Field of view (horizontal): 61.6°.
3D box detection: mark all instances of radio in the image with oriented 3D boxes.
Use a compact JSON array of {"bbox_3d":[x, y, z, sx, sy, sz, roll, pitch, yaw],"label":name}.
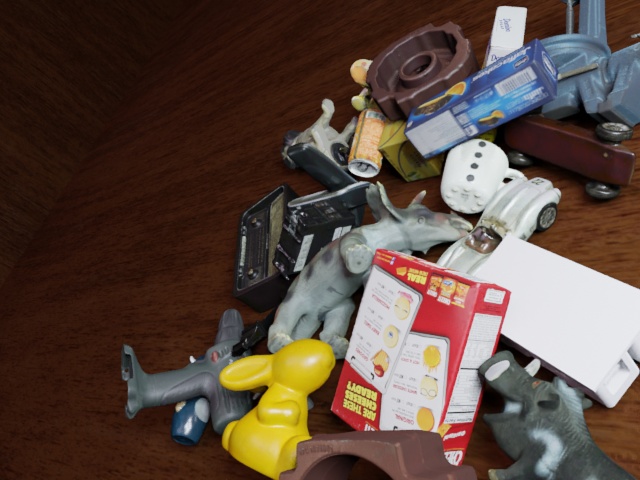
[{"bbox_3d":[-0.091,0.014,0.999,0.131,0.073,0.230,-29,39,25],"label":"radio"}]

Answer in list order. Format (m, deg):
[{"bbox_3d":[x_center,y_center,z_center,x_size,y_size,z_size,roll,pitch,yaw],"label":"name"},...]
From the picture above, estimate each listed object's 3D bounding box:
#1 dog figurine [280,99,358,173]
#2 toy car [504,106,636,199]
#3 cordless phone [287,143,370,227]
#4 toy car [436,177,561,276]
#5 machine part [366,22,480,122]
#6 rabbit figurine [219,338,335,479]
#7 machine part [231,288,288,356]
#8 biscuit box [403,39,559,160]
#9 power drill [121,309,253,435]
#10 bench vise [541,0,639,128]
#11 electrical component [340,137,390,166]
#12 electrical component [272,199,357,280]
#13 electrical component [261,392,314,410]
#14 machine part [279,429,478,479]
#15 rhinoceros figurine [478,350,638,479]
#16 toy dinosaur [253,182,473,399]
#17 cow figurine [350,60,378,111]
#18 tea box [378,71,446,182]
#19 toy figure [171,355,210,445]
[{"bbox_3d":[-0.014,-0.164,1.082,0.190,0.121,0.172,-30,34,47],"label":"dog figurine"},{"bbox_3d":[0.315,-0.121,0.685,0.053,0.089,0.202,-15,29,-22],"label":"toy car"},{"bbox_3d":[-0.013,-0.094,0.924,0.147,0.184,0.089,-9,55,42],"label":"cordless phone"},{"bbox_3d":[0.225,-0.002,0.693,0.201,0.056,0.074,-49,35,0],"label":"toy car"},{"bbox_3d":[0.159,-0.262,0.844,0.179,0.056,0.179,-20,47,22],"label":"machine part"},{"bbox_3d":[-0.044,0.205,0.692,0.163,0.121,0.173,18,80,32],"label":"rabbit figurine"},{"bbox_3d":[-0.085,0.132,0.865,0.139,0.039,0.084,-42,-6,-33],"label":"machine part"},{"bbox_3d":[0.212,-0.183,0.722,0.203,0.059,0.063,-23,32,42],"label":"biscuit box"},{"bbox_3d":[-0.209,0.205,0.860,0.086,0.207,0.232,-63,34,35],"label":"power drill"},{"bbox_3d":[0.359,-0.262,0.722,0.224,0.129,0.240,-20,60,63],"label":"bench vise"},{"bbox_3d":[0.087,-0.158,0.970,0.102,0.078,0.045,29,92,45],"label":"electrical component"},{"bbox_3d":[-0.002,-0.003,0.867,0.058,0.134,0.114,47,131,34],"label":"electrical component"},{"bbox_3d":[-0.054,0.212,0.765,0.063,0.094,0.021,-35,9,18],"label":"electrical component"},{"bbox_3d":[0.058,0.290,0.517,0.201,0.087,0.201,-20,69,42],"label":"machine part"},{"bbox_3d":[0.209,0.185,0.488,0.190,0.073,0.112,56,131,50],"label":"rhinoceros figurine"},{"bbox_3d":[0.025,0.064,0.803,0.405,0.131,0.192,-41,16,24],"label":"toy dinosaur"},{"bbox_3d":[0.107,-0.268,0.974,0.068,0.167,0.098,18,60,28],"label":"cow figurine"},{"bbox_3d":[0.167,-0.194,0.901,0.068,0.098,0.169,-8,53,43],"label":"tea box"},{"bbox_3d":[-0.204,0.262,0.900,0.058,0.064,0.154,4,48,7],"label":"toy figure"}]
